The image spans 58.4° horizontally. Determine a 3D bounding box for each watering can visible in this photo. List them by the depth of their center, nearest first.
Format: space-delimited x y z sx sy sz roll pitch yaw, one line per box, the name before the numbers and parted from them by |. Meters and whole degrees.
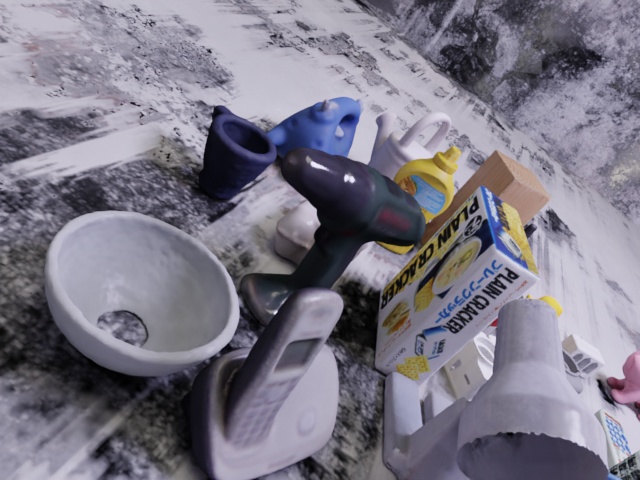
watering can | 0.149 -0.153 1.011 0.172 0.194 0.101 44 30 10

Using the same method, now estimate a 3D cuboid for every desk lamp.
desk lamp | 0.158 0.166 0.556 0.118 0.213 0.203 31 30 -14

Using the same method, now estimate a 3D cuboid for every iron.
iron | 0.019 -0.190 0.970 0.118 0.141 0.259 42 29 7

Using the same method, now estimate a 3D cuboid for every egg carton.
egg carton | 0.006 -0.007 0.774 0.107 0.069 0.150 42 29 6

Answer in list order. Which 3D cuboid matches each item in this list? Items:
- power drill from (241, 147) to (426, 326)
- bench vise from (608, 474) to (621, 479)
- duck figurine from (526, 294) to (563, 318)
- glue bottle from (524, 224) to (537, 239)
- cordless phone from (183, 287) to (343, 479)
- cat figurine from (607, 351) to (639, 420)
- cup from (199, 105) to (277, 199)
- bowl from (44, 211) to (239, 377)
power drill | 0.006 0.002 0.619 0.230 0.208 0.075 5 44 -45
bench vise | 0.361 0.308 0.581 0.122 0.219 0.207 6 42 -44
duck figurine | 0.374 0.135 0.973 0.104 0.086 0.077 37 29 -4
glue bottle | 0.282 0.035 0.920 0.078 0.173 0.037 31 30 -13
cordless phone | -0.017 0.108 0.469 0.148 0.185 0.094 -1 48 -49
cat figurine | 0.579 0.249 1.012 0.128 0.117 0.067 38 29 -1
cup | -0.123 -0.110 0.746 0.092 0.095 0.117 -2 49 -50
bowl | -0.159 0.056 0.495 0.168 0.074 0.167 28 31 -18
